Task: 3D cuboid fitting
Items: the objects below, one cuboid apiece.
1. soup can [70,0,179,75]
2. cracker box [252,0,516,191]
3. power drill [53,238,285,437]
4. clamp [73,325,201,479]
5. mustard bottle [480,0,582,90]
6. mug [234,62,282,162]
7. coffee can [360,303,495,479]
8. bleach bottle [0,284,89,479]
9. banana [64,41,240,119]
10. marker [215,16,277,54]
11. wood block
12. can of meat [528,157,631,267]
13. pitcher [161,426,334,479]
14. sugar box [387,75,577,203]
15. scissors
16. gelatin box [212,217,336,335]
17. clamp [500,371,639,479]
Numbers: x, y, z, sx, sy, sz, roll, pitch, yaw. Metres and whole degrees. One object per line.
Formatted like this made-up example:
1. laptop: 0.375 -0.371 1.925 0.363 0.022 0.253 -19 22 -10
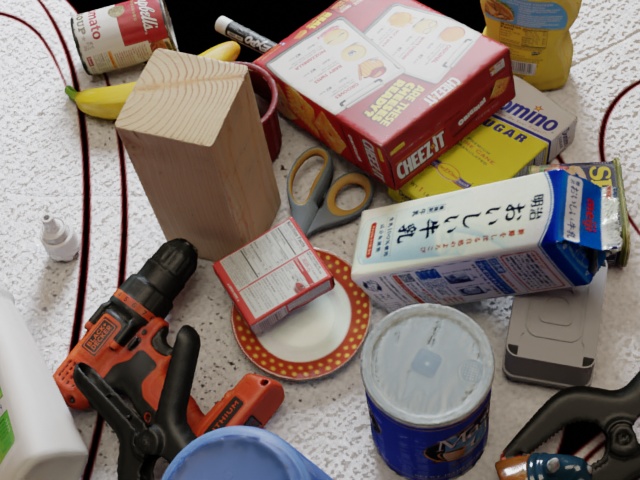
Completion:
1. soup can: -0.212 -0.224 1.162 0.102 0.068 0.068 -15 59 -1
2. cracker box: 0.061 -0.159 1.061 0.164 0.072 0.214 -39 48 -15
3. power drill: -0.124 0.108 0.950 0.188 0.057 0.184 33 81 26
4. clamp: -0.129 0.156 0.875 0.120 0.039 0.171 -30 76 22
5. mustard bottle: 0.204 -0.227 1.038 0.096 0.191 0.058 14 62 15
6. mug: -0.092 -0.124 1.079 0.117 0.081 0.093 31 68 22
7. coffee can: 0.089 0.129 0.872 0.103 0.140 0.103 -3 59 5
8. bleach bottle: -0.290 0.125 0.960 0.103 0.067 0.251 -56 50 26
9. banana: -0.178 -0.167 1.141 0.198 0.037 0.069 -14 60 -1
10. marker: -0.063 -0.213 1.164 0.121 0.020 0.020 30 67 22
11. wood block: -0.104 -0.068 0.975 0.091 0.206 0.090 14 62 15
12. can of meat: 0.239 -0.025 0.994 0.084 0.057 0.102 -2 59 8
13. pitcher: -0.041 0.220 0.776 0.149 0.242 0.145 -45 62 -10
14. sugar box: 0.159 -0.082 1.044 0.176 0.048 0.093 -42 63 -16
15. scissors: -0.007 0.001 1.033 0.096 0.016 0.201 10 67 7
16. gelatin box: -0.042 0.033 0.975 0.089 0.030 0.073 -31 66 -8
17. clamp: 0.255 0.169 0.875 0.210 0.036 0.164 -21 81 5
